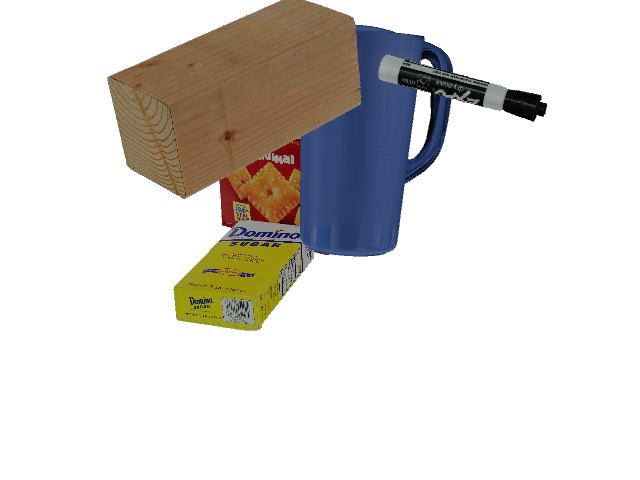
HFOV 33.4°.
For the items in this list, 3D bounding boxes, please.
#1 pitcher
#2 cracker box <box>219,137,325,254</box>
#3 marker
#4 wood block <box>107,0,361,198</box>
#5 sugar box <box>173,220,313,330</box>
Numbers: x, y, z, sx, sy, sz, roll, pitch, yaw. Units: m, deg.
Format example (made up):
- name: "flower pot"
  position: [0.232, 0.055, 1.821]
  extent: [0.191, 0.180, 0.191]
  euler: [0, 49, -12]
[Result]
- name: "pitcher"
  position: [0.048, -0.110, 1.160]
  extent: [0.149, 0.243, 0.144]
  euler: [8, 11, 27]
- name: "cracker box"
  position: [-0.046, -0.101, 1.336]
  extent: [0.164, 0.214, 0.072]
  euler: [17, 37, 24]
- name: "marker"
  position: [0.100, -0.107, 0.752]
  extent: [0.121, 0.020, 0.020]
  euler: [18, 5, 17]
- name: "wood block"
  position: [-0.069, -0.131, 0.937]
  extent: [0.205, 0.091, 0.090]
  euler: [-31, 42, -32]
- name: "sugar box"
  position: [-0.077, 0.032, 1.139]
  extent: [0.093, 0.048, 0.176]
  euler: [7, 29, 17]
